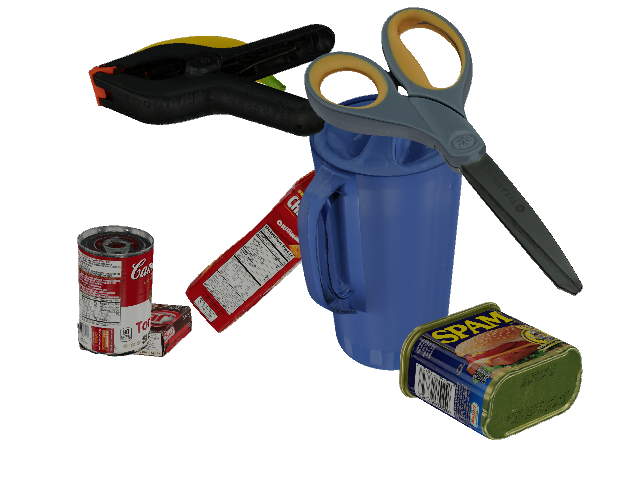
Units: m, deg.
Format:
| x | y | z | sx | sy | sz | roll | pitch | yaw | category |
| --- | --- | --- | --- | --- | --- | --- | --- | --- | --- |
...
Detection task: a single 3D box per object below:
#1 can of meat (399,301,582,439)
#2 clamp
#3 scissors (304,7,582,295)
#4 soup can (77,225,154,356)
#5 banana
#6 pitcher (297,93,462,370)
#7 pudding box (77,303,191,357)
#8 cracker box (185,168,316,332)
| x | y | z | sx | sy | sz | roll | pitch | yaw | category |
| --- | --- | --- | --- | --- | --- | --- | --- | --- | --- |
| 0.121 | 0.091 | 0.749 | 0.101 | 0.057 | 0.084 | -14 | 27 | -36 | can of meat |
| -0.069 | -0.115 | 0.736 | 0.171 | 0.039 | 0.120 | 6 | 35 | 12 | clamp |
| 0.048 | -0.043 | 0.510 | 0.096 | 0.202 | 0.016 | -13 | -41 | 2 | scissors |
| -0.187 | 0.046 | 0.971 | 0.068 | 0.102 | 0.068 | 5 | 21 | -2 | soup can |
| -0.130 | -0.177 | 1.080 | 0.197 | 0.070 | 0.037 | -7 | -39 | -30 | banana |
| 0.055 | 0.004 | 0.965 | 0.149 | 0.243 | 0.145 | -5 | 37 | -1 | pitcher |
| -0.225 | 0.106 | 1.298 | 0.114 | 0.039 | 0.090 | 1 | 15 | 15 | pudding box |
| -0.044 | -0.003 | 1.255 | 0.214 | 0.072 | 0.164 | -42 | 0 | 29 | cracker box |
